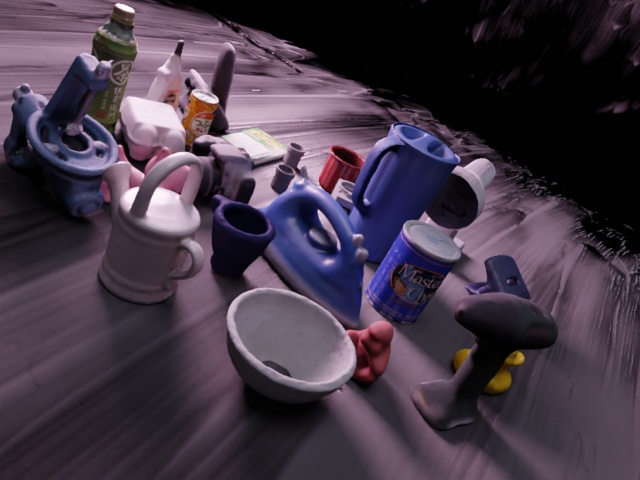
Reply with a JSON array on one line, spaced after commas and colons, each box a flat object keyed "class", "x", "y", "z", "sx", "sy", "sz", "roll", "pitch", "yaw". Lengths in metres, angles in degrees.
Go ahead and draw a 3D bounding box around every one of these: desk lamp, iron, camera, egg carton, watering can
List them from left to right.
[{"class": "egg carton", "x": -0.304, "y": -0.199, "z": 1.032, "sx": 0.107, "sy": 0.069, "sz": 0.150, "roll": 5, "pitch": 36, "yaw": -36}, {"class": "watering can", "x": -0.206, "y": -0.028, "z": 0.705, "sx": 0.173, "sy": 0.194, "sz": 0.101, "roll": 28, "pitch": 28, "yaw": 0}, {"class": "camera", "x": -0.193, "y": -0.123, "z": 0.972, "sx": 0.137, "sy": 0.100, "sz": 0.142, "roll": -3, "pitch": 41, "yaw": -44}, {"class": "iron", "x": 0.008, "y": 0.003, "z": 0.898, "sx": 0.119, "sy": 0.141, "sz": 0.257, "roll": -4, "pitch": 42, "yaw": -45}, {"class": "desk lamp", "x": 0.269, "y": -0.064, "z": 1.162, "sx": 0.117, "sy": 0.213, "sz": 0.204, "roll": 37, "pitch": 29, "yaw": 17}]

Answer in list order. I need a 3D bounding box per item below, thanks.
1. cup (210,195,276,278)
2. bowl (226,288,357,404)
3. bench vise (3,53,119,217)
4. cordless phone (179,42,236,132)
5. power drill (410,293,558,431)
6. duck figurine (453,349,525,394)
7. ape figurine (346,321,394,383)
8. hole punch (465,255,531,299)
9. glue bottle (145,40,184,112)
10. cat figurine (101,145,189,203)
[{"class": "cup", "x": -0.131, "y": -0.002, "z": 0.833, "sx": 0.117, "sy": 0.095, "sz": 0.092, "roll": 42, "pitch": 31, "yaw": 24}, {"class": "bowl", "x": -0.045, "y": 0.139, "z": 0.697, "sx": 0.168, "sy": 0.074, "sz": 0.167, "roll": 21, "pitch": 29, "yaw": -12}, {"class": "bench vise", "x": -0.357, "y": -0.167, "z": 0.773, "sx": 0.207, "sy": 0.219, "sz": 0.122, "roll": 31, "pitch": 28, "yaw": 6}, {"class": "cordless phone", "x": -0.224, "y": -0.339, "z": 1.211, "sx": 0.094, "sy": 0.185, "sz": 0.147, "roll": 2, "pitch": 37, "yaw": -39}, {"class": "power drill", "x": 0.212, "y": 0.154, "z": 0.758, "sx": 0.230, "sy": 0.208, "sz": 0.075, "roll": 2, "pitch": 38, "yaw": -40}, {"class": "duck figurine", "x": 0.266, "y": 0.183, "z": 0.887, "sx": 0.105, "sy": 0.086, "sz": 0.077, "roll": 19, "pitch": 29, "yaw": -16}, {"class": "ape figurine", "x": 0.066, "y": 0.144, "z": 0.768, "sx": 0.076, "sy": 0.092, "sz": 0.077, "roll": 5, "pitch": 35, "yaw": -36}, {"class": "hole punch", "x": 0.360, "y": 0.090, "z": 1.118, "sx": 0.109, "sy": 0.091, "sz": 0.100, "roll": -3, "pitch": 41, "yaw": -44}, {"class": "glue bottle", "x": -0.293, "y": -0.305, "z": 1.106, "sx": 0.037, "sy": 0.173, "sz": 0.078, "roll": 32, "pitch": 28, "yaw": 8}, {"class": "cat figurine", "x": -0.253, "y": -0.097, "z": 0.857, "sx": 0.128, "sy": 0.117, "sz": 0.067, "roll": 25, "pitch": 28, "yaw": -6}]
